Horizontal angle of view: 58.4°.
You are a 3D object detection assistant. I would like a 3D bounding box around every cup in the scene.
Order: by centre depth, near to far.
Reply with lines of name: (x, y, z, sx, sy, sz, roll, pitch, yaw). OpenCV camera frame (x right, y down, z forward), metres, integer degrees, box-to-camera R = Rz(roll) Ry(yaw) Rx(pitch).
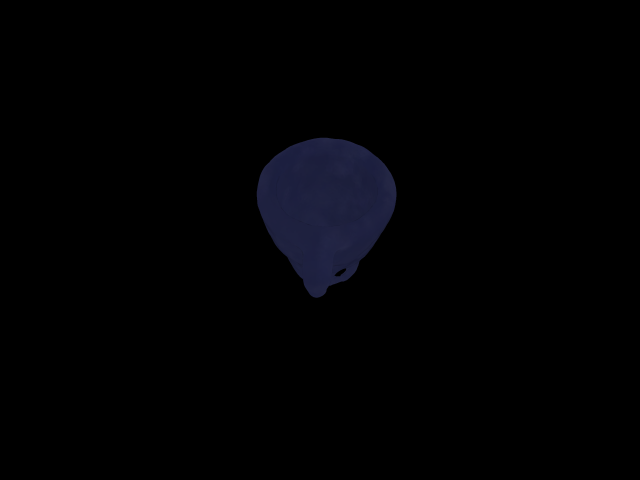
cup: (0.004, 0.001, 0.400, 0.091, 0.095, 0.118, 3, 54, 3)
